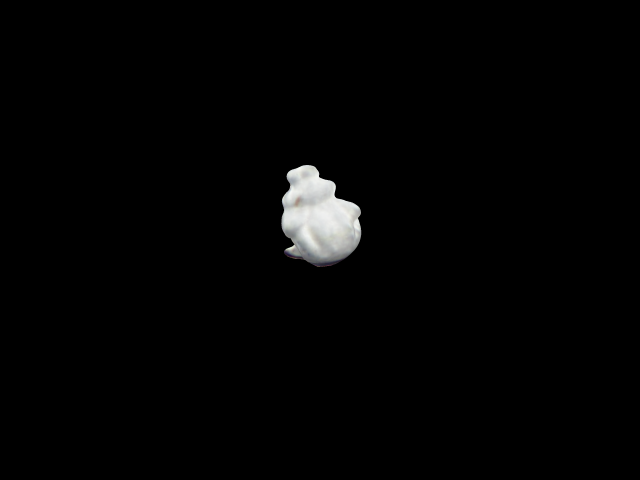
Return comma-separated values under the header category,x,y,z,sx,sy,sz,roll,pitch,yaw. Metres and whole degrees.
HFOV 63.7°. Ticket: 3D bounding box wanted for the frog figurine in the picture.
category,x,y,z,sx,sy,sz,roll,pitch,yaw
frog figurine,0.003,-0.043,0.850,0.138,0.156,0.125,-7,28,-14
